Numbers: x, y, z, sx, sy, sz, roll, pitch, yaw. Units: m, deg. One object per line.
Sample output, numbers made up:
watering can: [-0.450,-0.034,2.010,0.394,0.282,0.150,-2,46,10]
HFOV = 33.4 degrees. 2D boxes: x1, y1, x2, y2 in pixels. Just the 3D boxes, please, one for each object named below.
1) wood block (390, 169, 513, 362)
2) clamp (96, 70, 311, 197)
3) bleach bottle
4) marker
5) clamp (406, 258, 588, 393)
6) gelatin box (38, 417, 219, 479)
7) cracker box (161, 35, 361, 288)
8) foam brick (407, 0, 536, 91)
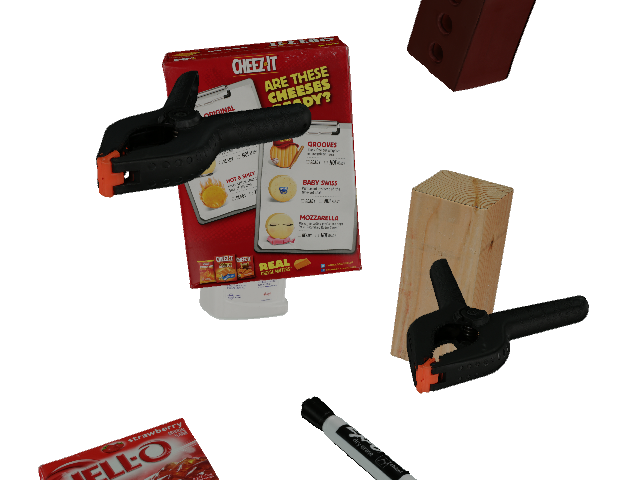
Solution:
wood block: [0.148,0.037,1.210,0.090,0.206,0.090,17,26,25]
clamp: [-0.103,-0.080,0.766,0.120,0.039,0.171,21,34,38]
bleach bottle: [-0.076,-0.040,1.183,0.102,0.251,0.068,-3,19,-30]
marker: [0.027,0.148,0.757,0.020,0.020,0.121,0,26,-45]
clamp: [0.134,0.078,1.000,0.165,0.036,0.209,19,32,34]
gelatin box: [-0.105,0.140,0.593,0.089,0.030,0.073,-15,28,-20]
cracker box: [-0.051,-0.072,0.985,0.164,0.214,0.072,-6,20,-5]
foam brick: [0.098,-0.144,0.687,0.051,0.078,0.053,-21,52,-32]
